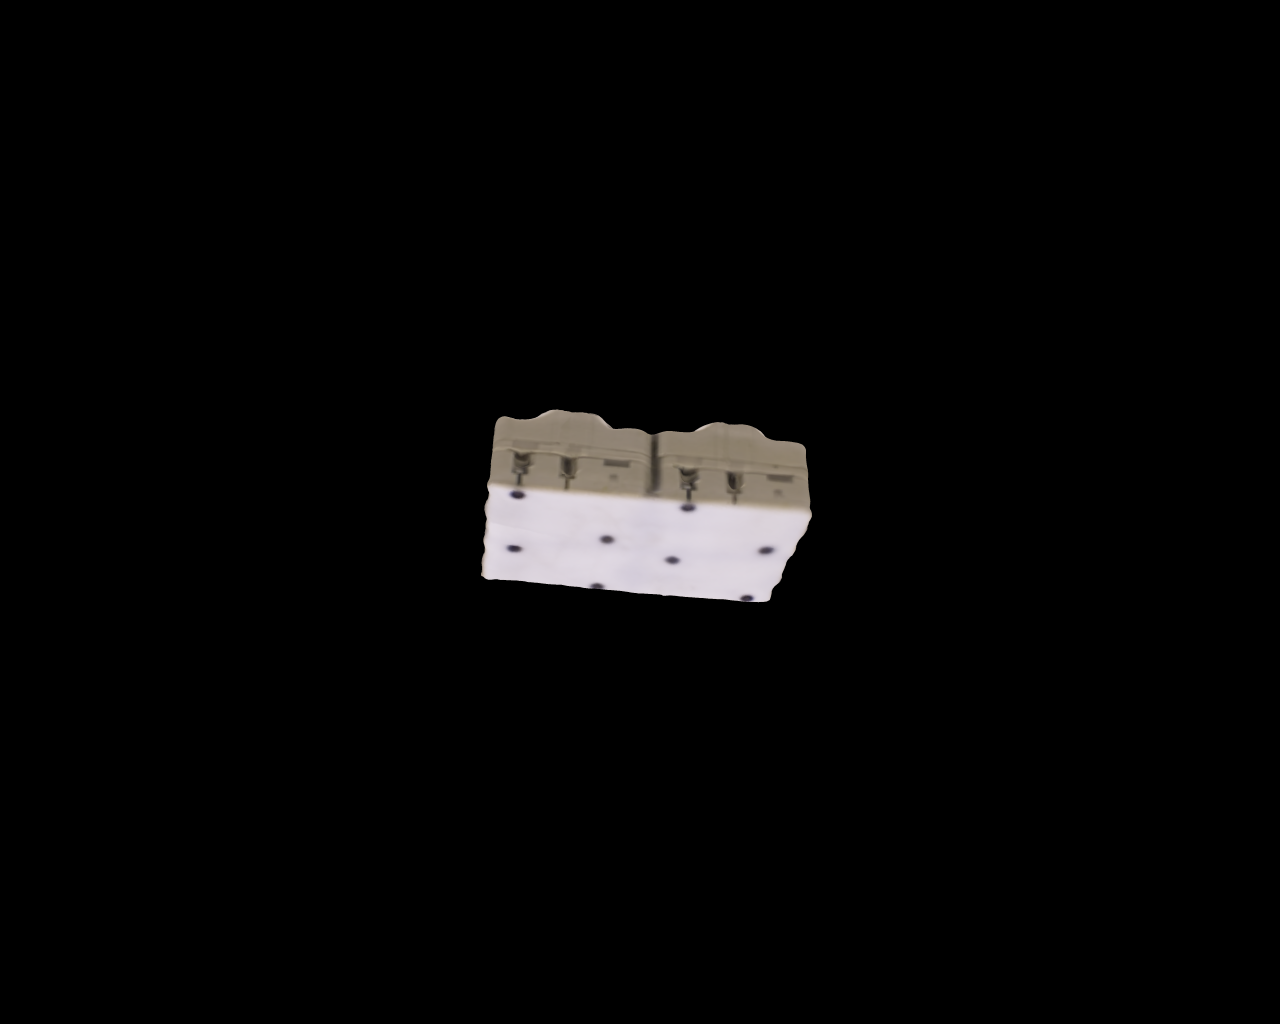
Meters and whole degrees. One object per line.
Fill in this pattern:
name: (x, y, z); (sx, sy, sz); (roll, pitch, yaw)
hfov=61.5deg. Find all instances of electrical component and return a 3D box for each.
electrical component: (0.001, -0.003, 0.650); (0.186, 0.060, 0.105); (5, -35, -7)
